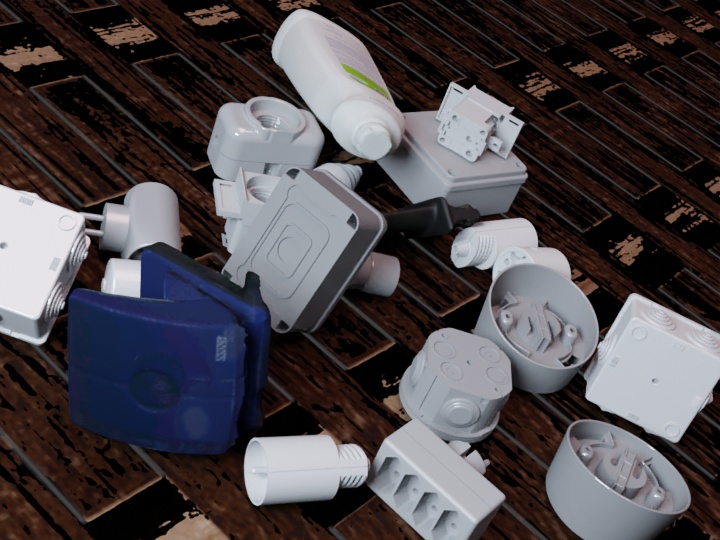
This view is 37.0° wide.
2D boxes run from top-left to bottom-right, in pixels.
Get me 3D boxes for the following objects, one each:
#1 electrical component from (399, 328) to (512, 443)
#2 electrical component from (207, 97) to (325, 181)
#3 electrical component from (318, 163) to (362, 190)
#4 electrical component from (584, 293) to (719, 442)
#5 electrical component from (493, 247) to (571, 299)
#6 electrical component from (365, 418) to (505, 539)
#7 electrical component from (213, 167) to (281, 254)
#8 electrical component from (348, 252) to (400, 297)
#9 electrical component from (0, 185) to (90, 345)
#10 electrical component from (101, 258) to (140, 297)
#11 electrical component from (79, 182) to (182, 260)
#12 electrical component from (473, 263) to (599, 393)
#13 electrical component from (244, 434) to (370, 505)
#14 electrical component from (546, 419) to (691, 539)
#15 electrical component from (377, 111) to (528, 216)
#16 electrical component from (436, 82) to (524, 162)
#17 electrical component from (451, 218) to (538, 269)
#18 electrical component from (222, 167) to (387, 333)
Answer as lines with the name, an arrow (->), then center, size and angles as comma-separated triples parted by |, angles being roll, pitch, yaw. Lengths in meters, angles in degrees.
electrical component -> 0.074, 0.087, 0.817 | 0.080, 0.051, 0.080 | 15, 37, -12
electrical component -> -0.084, -0.118, 0.979 | 0.095, 0.059, 0.053 | 1, 42, -27
electrical component -> -0.024, -0.078, 0.978 | 0.040, 0.040, 0.078 | 36, 38, 17
electrical component -> 0.240, 0.081, 0.875 | 0.100, 0.099, 0.048 | 26, 24, 4
electrical component -> 0.154, 0.006, 0.959 | 0.047, 0.055, 0.055 | -3, 44, -36
electrical component -> 0.062, 0.143, 0.744 | 0.083, 0.047, 0.076 | 40, 40, 21
electrical component -> -0.083, -0.044, 0.886 | 0.081, 0.063, 0.042 | 8, 39, -20
electrical component -> 0.000, 0.000, 0.895 | 0.065, 0.044, 0.044 | 13, 38, -22
electrical component -> -0.243, -0.008, 0.739 | 0.100, 0.048, 0.099 | 20, 64, -5
electrical component -> -0.155, 0.014, 0.794 | 0.078, 0.040, 0.040 | 6, 40, -22
electrical component -> -0.179, -0.031, 0.833 | 0.079, 0.044, 0.077 | 8, 39, -19
electrical component -> 0.144, 0.050, 0.889 | 0.099, 0.064, 0.099 | 14, 38, -11
electrical component -> -0.031, 0.131, 0.713 | 0.081, 0.043, 0.043 | 2, 42, -27
electrical component -> 0.187, 0.154, 0.783 | 0.099, 0.064, 0.099 | 15, 37, -11
electrical component -> 0.089, -0.104, 1.058 | 0.109, 0.056, 0.108 | -9, 48, -36
electrical component -> 0.109, -0.138, 1.026 | 0.081, 0.042, 0.064 | 32, 39, 12
electrical component -> 0.118, -0.023, 0.984 | 0.081, 0.043, 0.043 | -7, 46, -34
electrical component -> -0.042, -0.015, 0.825 | 0.078, 0.113, 0.057 | 40, 16, 20
